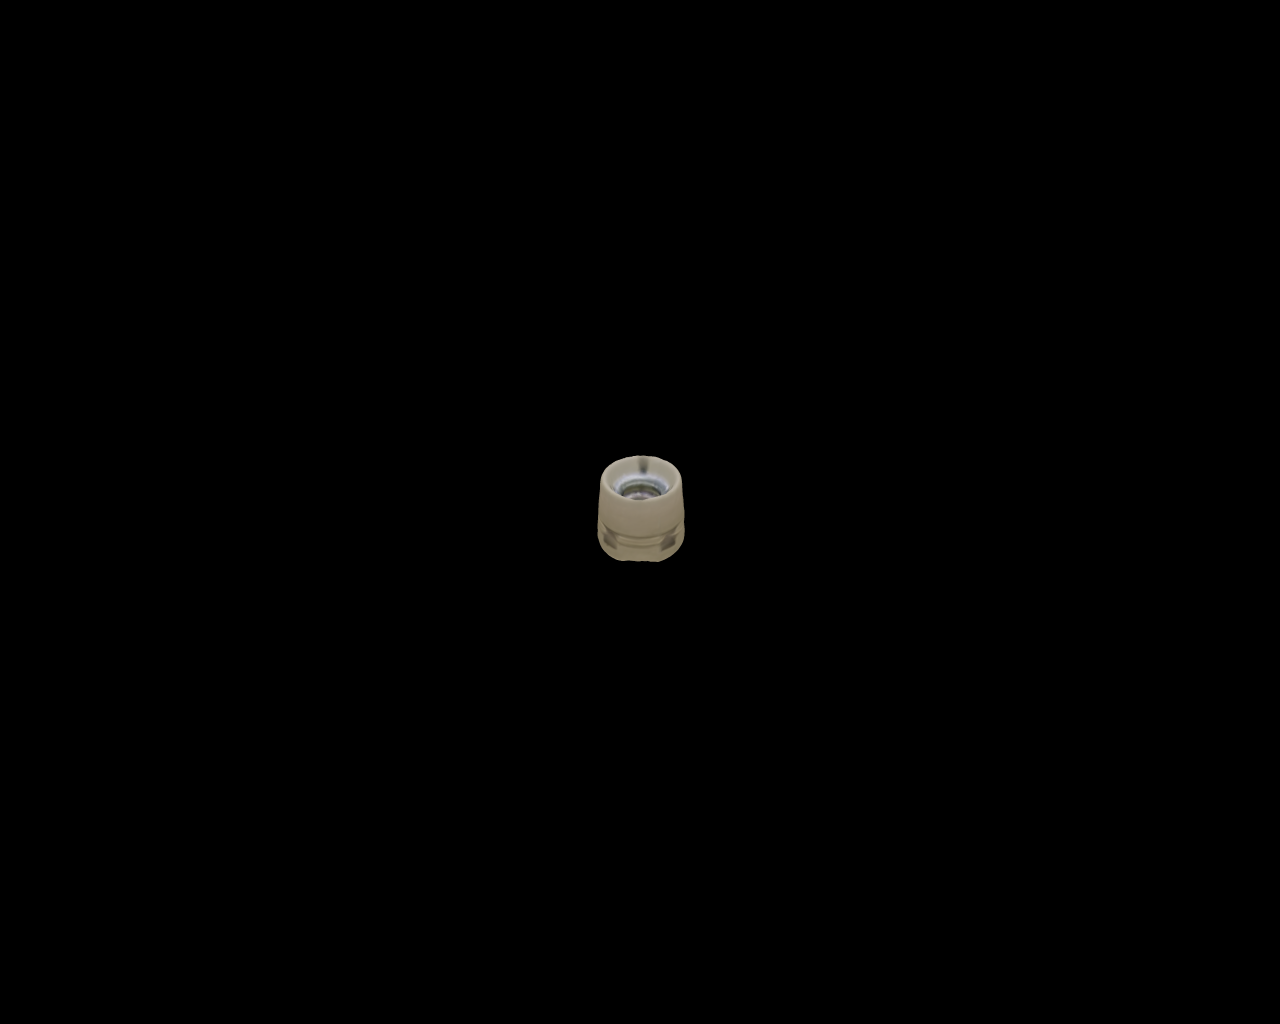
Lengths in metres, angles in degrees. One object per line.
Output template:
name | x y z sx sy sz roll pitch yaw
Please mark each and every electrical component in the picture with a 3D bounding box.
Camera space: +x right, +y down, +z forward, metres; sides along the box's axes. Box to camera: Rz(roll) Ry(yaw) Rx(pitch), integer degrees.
electrical component | 0.001 -0.003 0.650 0.055 0.047 0.055 0 37 0
